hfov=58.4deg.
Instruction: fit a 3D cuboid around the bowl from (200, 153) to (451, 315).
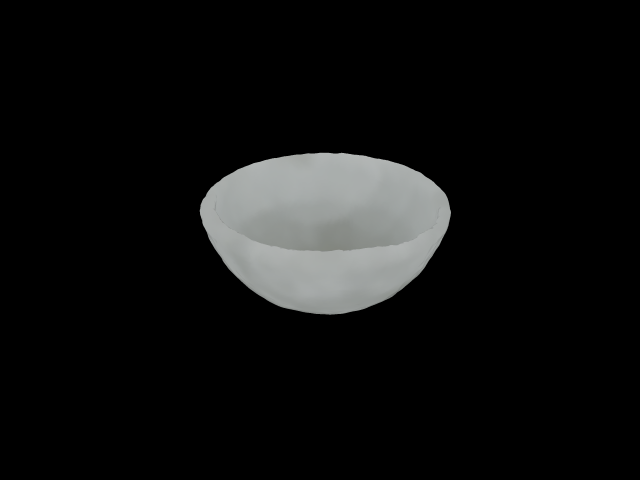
[{"bbox_3d":[0.004,0.001,0.400,0.167,0.075,0.167,0,29,0],"label":"bowl"}]
